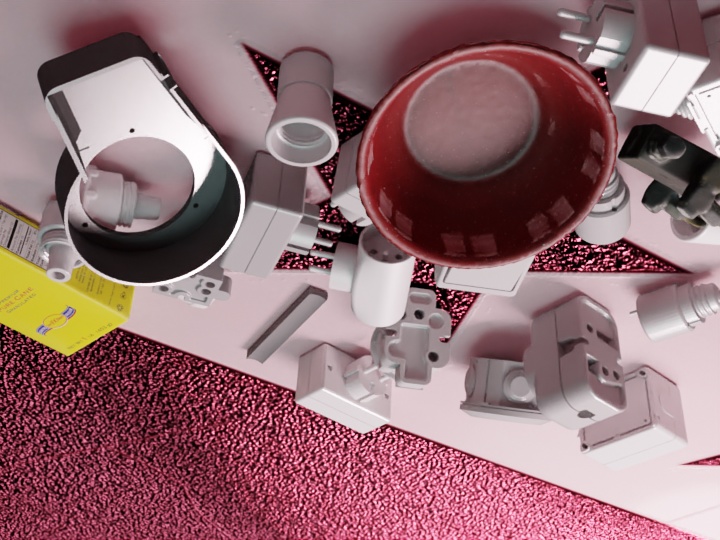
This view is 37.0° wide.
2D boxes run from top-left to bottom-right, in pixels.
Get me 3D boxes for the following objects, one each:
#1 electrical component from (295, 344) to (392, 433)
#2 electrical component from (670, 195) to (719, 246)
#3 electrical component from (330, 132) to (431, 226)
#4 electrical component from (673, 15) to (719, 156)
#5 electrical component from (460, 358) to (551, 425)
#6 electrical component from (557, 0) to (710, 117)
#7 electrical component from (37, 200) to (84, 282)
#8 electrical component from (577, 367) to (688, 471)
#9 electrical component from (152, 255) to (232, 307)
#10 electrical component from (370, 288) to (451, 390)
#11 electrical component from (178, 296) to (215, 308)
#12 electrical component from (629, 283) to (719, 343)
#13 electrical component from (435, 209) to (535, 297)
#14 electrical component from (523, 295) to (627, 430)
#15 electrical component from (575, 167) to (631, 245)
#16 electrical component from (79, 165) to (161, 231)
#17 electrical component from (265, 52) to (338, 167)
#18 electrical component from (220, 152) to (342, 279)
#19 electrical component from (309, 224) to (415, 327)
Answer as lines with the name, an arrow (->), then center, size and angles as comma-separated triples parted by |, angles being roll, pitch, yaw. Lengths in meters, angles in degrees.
electrical component -> -0.001, 0.099, 0.953 | 0.083, 0.047, 0.076 | 30, 137, -32
electrical component -> 0.259, -0.033, 0.761 | 0.065, 0.044, 0.044 | 15, 142, -24
electrical component -> 0.009, -0.054, 0.743 | 0.066, 0.047, 0.077 | 25, 150, -28
electrical component -> 0.229, -0.117, 0.630 | 0.096, 0.061, 0.062 | -19, 139, 26
electrical component -> 0.128, 0.104, 0.926 | 0.080, 0.051, 0.080 | 7, 174, 1
electrical component -> 0.149, -0.132, 0.610 | 0.077, 0.065, 0.047 | 10, 143, -10
electrical component -> -0.215, -0.021, 0.789 | 0.043, 0.062, 0.043 | 2, 144, 1
electrical component -> 0.244, 0.140, 0.981 | 0.061, 0.061, 0.096 | 31, 136, -33
electrical component -> -0.126, -0.010, 0.804 | 0.066, 0.055, 0.048 | 16, 142, -17
electrical component -> 0.040, 0.060, 0.879 | 0.058, 0.078, 0.057 | 8, 162, -10
electrical component -> -0.140, 0.004, 0.843 | 0.061, 0.035, 0.035 | 31, 136, -29
electrical component -> 0.255, 0.029, 0.846 | 0.078, 0.040, 0.040 | -23, 137, 30
electrical component -> 0.090, -0.020, 0.771 | 0.062, 0.061, 0.096 | 8, 144, -7
electrical component -> 0.172, 0.077, 0.870 | 0.054, 0.095, 0.059 | 30, 136, -33
electrical component -> 0.166, -0.052, 0.741 | 0.040, 0.040, 0.078 | -6, 143, 12
electrical component -> -0.174, -0.048, 0.767 | 0.062, 0.048, 0.048 | 8, 144, -19
electrical component -> -0.034, -0.102, 0.663 | 0.044, 0.065, 0.044 | 1, 144, 1
electrical component -> -0.052, -0.033, 0.774 | 0.076, 0.047, 0.083 | 15, 142, -16
electrical component -> 0.000, 0.000, 0.820 | 0.079, 0.043, 0.077 | 12, 140, 3
